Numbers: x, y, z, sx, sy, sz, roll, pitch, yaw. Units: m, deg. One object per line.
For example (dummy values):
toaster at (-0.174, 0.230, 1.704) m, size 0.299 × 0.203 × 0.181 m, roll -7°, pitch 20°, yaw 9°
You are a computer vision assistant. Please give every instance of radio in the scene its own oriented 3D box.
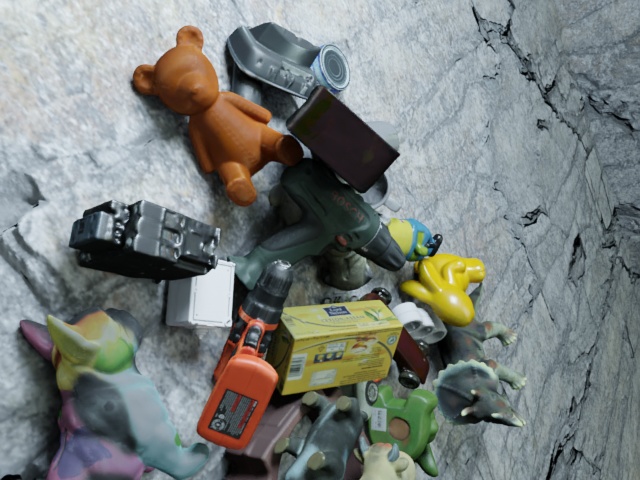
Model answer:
radio at (0.025, -0.143, 0.732) m, size 0.131 × 0.073 × 0.230 m, roll 40°, pitch 9°, yaw -10°

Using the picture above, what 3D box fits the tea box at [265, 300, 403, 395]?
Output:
tea box at (0.019, 0.143, 0.735) m, size 0.169 × 0.068 × 0.098 m, roll 0°, pitch 117°, yaw -30°

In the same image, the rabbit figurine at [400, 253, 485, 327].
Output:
rabbit figurine at (0.245, 0.093, 1.033) m, size 0.162 × 0.122 × 0.173 m, roll 28°, pitch 28°, yaw -13°

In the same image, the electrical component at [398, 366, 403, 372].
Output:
electrical component at (0.171, 0.230, 1.026) m, size 0.063 × 0.021 × 0.094 m, roll -50°, pitch 120°, yaw -41°

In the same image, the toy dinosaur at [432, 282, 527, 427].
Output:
toy dinosaur at (0.302, 0.222, 1.097) m, size 0.192 × 0.131 × 0.405 m, roll 25°, pitch 36°, yaw -23°

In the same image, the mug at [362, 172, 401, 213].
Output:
mug at (0.096, -0.087, 0.935) m, size 0.080 × 0.110 × 0.107 m, roll -61°, pitch 174°, yaw 11°

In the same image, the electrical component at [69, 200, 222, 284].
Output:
electrical component at (-0.194, 0.004, 0.583) m, size 0.134 × 0.115 × 0.058 m, roll 21°, pitch 63°, yaw -44°

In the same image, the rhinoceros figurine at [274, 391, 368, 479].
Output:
rhinoceros figurine at (-0.002, 0.278, 0.657) m, size 0.112 × 0.073 × 0.190 m, roll 61°, pitch 41°, yaw -36°

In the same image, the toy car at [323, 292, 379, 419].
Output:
toy car at (0.043, 0.184, 0.848) m, size 0.056 × 0.074 × 0.201 m, roll -3°, pitch 85°, yaw -49°

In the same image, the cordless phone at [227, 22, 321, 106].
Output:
cordless phone at (-0.073, -0.215, 0.809) m, size 0.146 × 0.089 × 0.184 m, roll 9°, pitch 87°, yaw -48°

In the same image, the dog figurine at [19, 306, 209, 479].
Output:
dog figurine at (-0.227, 0.174, 0.522) m, size 0.191 × 0.109 × 0.219 m, roll -47°, pitch 113°, yaw -40°

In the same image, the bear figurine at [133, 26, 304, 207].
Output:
bear figurine at (-0.130, -0.158, 0.678) m, size 0.120 × 0.132 × 0.195 m, roll -40°, pitch 127°, yaw -4°

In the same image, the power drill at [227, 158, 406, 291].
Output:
power drill at (-0.007, 0.019, 0.740) m, size 0.207 × 0.086 × 0.231 m, roll -38°, pitch 118°, yaw 1°

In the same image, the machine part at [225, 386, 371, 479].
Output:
machine part at (-0.026, 0.314, 0.736) m, size 0.201 × 0.087 × 0.201 m, roll -44°, pitch 113°, yaw -44°

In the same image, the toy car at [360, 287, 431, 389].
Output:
toy car at (0.127, 0.172, 0.930) m, size 0.202 × 0.053 × 0.089 m, roll 52°, pitch 41°, yaw -23°

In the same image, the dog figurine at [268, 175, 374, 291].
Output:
dog figurine at (0.001, -0.002, 0.834) m, size 0.172 × 0.121 × 0.190 m, roll -4°, pitch 105°, yaw -16°

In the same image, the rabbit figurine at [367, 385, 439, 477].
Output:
rabbit figurine at (0.165, 0.327, 0.931) m, size 0.170 × 0.121 × 0.159 m, roll 19°, pitch 62°, yaw -61°

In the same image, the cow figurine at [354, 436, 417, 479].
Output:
cow figurine at (0.065, 0.352, 0.708) m, size 0.195 × 0.086 × 0.127 m, roll -35°, pitch 115°, yaw -46°

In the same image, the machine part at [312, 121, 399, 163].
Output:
machine part at (0.065, -0.168, 0.943) m, size 0.243 × 0.079 × 0.079 m, roll -16°, pitch 95°, yaw -49°

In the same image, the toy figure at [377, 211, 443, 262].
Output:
toy figure at (0.138, 0.001, 0.967) m, size 0.180 × 0.082 × 0.089 m, roll 14°, pitch 66°, yaw -33°
